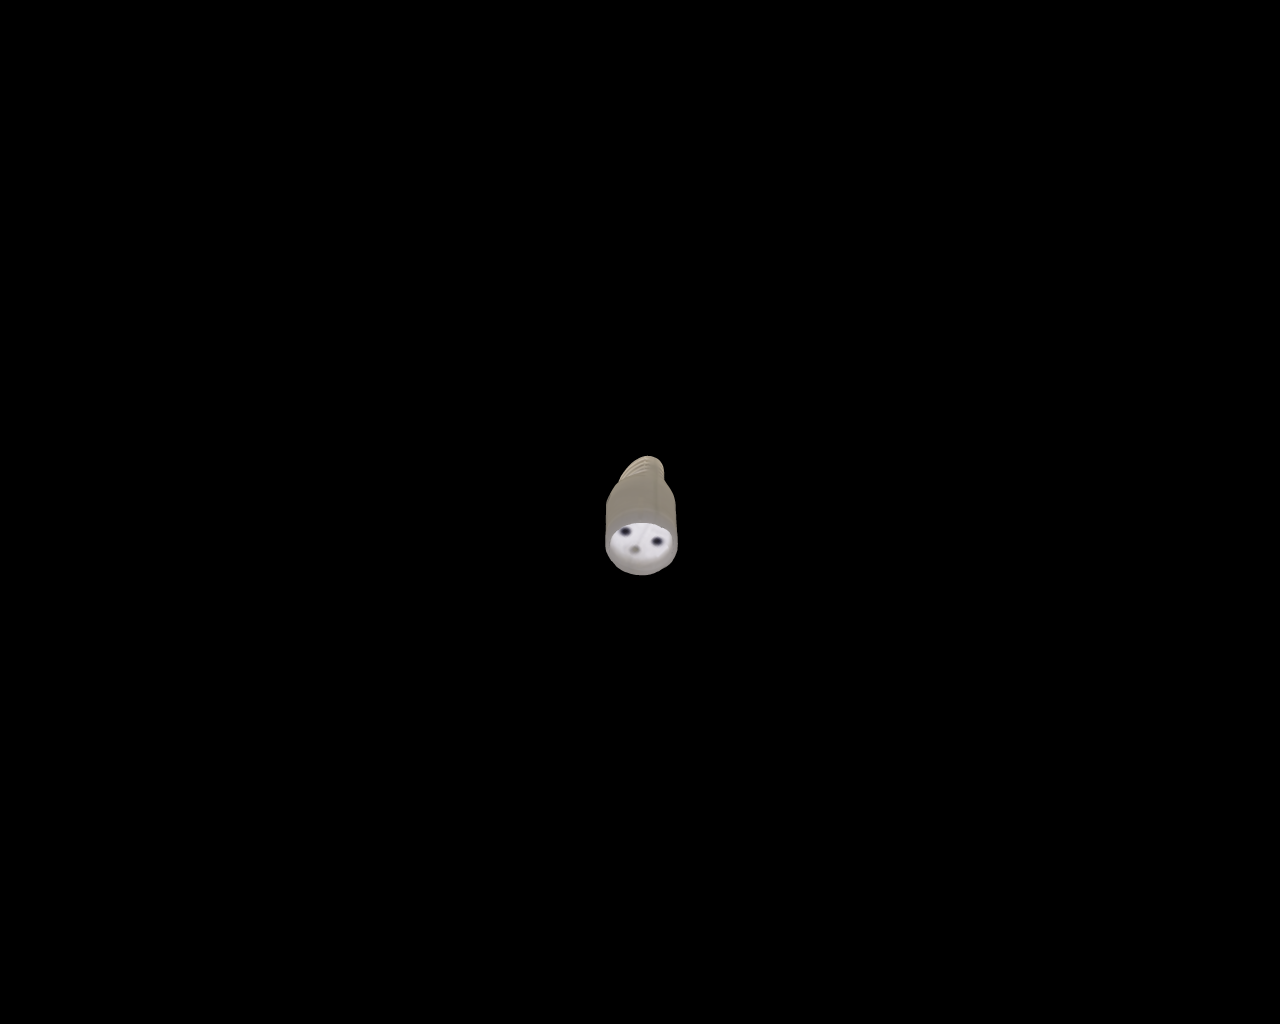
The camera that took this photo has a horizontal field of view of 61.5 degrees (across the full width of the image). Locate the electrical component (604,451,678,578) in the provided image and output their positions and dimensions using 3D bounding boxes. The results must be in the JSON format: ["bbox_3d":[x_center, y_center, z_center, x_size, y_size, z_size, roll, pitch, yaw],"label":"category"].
[{"bbox_3d":[0.001,-0.003,0.650,0.043,0.043,0.081,0,37,0],"label":"electrical component"}]
